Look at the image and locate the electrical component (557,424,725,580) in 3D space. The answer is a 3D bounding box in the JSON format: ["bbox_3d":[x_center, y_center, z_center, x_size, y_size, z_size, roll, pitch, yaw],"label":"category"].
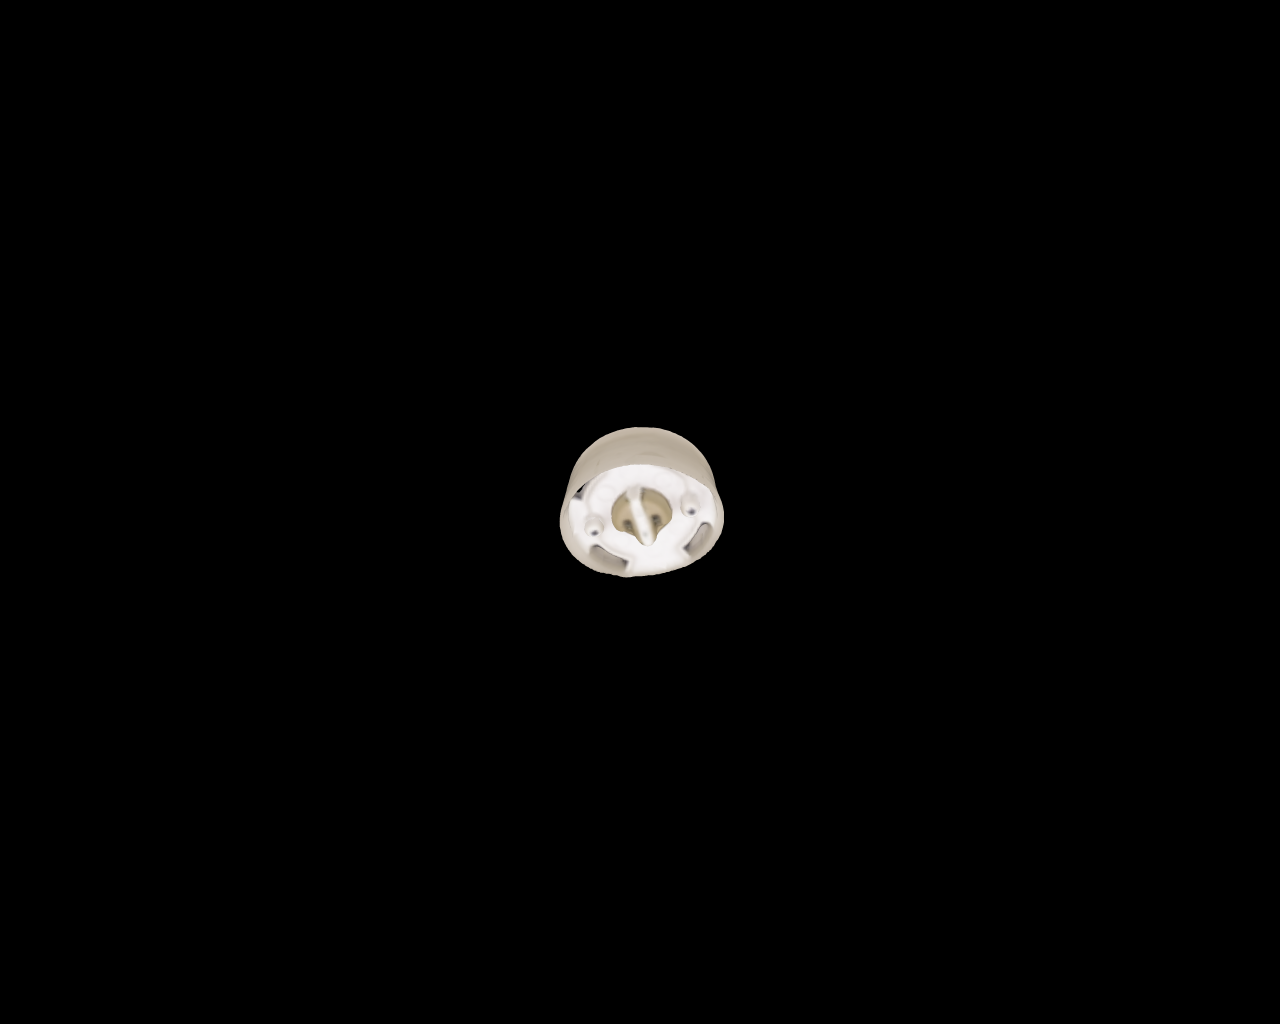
[{"bbox_3d":[0.001,-0.003,0.650,0.099,0.099,0.064,0,34,0],"label":"electrical component"}]
